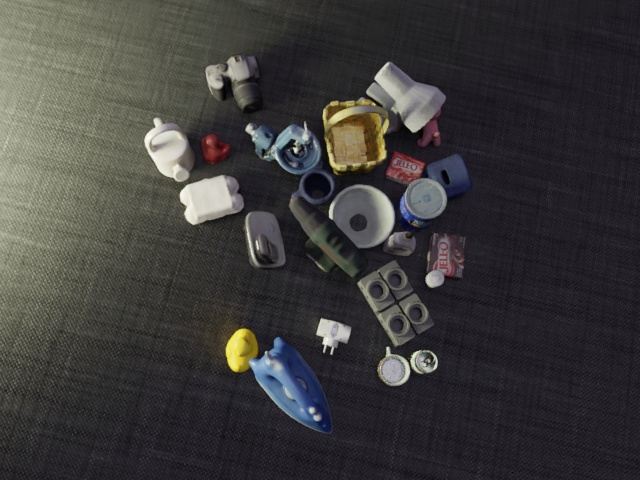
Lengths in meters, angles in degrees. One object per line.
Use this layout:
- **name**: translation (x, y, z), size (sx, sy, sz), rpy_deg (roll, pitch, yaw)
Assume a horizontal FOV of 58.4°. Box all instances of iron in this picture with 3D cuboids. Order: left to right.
- **iron**: translation (-0.051, 0.350, 1.326), size (0.119, 0.141, 0.258), rpy_deg (-40, 83, -11)

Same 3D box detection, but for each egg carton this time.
- **egg carton**: translation (-0.273, -0.103, 1.451), size (0.150, 0.069, 0.107), rpy_deg (-18, 79, -7)

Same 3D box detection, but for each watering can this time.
- **watering can**: translation (-0.367, -0.226, 1.409), size (0.173, 0.194, 0.101), rpy_deg (42, 78, 6)

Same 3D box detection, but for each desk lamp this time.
- **desk lamp**: translation (0.202, -0.355, 1.466), size (0.203, 0.213, 0.118), rpy_deg (36, 78, 5)

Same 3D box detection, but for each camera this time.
- **camera**: translation (-0.215, -0.407, 1.508), size (0.143, 0.101, 0.137), rpy_deg (-19, 79, -8)

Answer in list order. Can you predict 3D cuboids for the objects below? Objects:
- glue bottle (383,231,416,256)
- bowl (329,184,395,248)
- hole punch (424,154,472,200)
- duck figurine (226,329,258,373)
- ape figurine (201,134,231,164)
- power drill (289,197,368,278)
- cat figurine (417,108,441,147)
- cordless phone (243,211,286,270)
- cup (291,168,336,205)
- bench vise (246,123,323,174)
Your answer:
- **glue bottle**: translation (0.205, 0.003, 1.406), size (0.078, 0.173, 0.037), rpy_deg (6, 77, -2)
- **bowl**: translation (0.104, -0.053, 1.462), size (0.167, 0.074, 0.167), rpy_deg (1, 77, -4)
- **hole punch**: translation (0.332, -0.157, 1.493), size (0.101, 0.091, 0.108), rpy_deg (-15, 79, -7)
- **duck figurine**: translation (-0.187, 0.263, 1.365), size (0.077, 0.086, 0.104), rpy_deg (10, 77, -1)
- **ape figurine**: translation (-0.274, -0.242, 1.471), size (0.078, 0.092, 0.076), rpy_deg (38, 78, 5)
- **power drill**: translation (0.013, 0.005, 1.374), size (0.229, 0.208, 0.076), rpy_deg (41, 78, 6)
- **cat figurine**: translation (0.291, -0.323, 1.514), size (0.067, 0.117, 0.128), rpy_deg (-11, 78, -6)
- **cordless phone**: translation (-0.137, -0.009, 1.379), size (0.094, 0.185, 0.147), rpy_deg (-14, 78, -7)
- **cup**: translation (-0.018, -0.119, 1.459), size (0.118, 0.095, 0.091), rpy_deg (-25, 80, -9)
- **bench vise**: translation (-0.090, -0.234, 1.416), size (0.207, 0.219, 0.121), rpy_deg (9, 77, -2)
